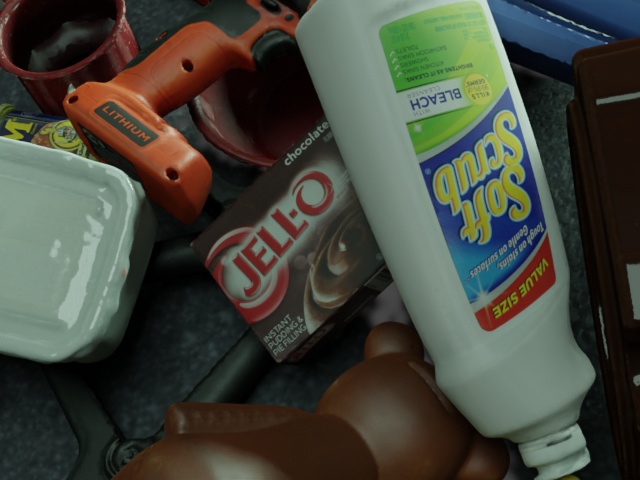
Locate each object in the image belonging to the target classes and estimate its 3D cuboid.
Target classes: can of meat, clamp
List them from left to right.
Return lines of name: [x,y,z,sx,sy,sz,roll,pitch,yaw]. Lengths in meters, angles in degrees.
can of meat: [-0.179,-0.033,0.696,0.084,0.057,0.102,10,63,15]
clamp: [-0.090,0.121,0.595,0.164,0.036,0.210,-10,55,7]
clamp: [-0.054,-0.014,0.666,0.171,0.039,0.120,7,64,9]

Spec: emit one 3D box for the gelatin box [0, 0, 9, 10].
gelatin box: [-0.197,-0.197,0.811,0.073,0.030,0.089,34,72,27]

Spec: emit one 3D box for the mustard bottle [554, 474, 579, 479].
mustard bottle: [0.063,0.197,0.500,0.191,0.058,0.096,-31,79,-5]

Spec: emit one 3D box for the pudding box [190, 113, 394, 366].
pudding box: [-0.004,0.001,0.591,0.113,0.039,0.090,-43,68,9]

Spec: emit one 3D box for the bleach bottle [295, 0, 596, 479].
bleach bottle: [0.077,-0.009,0.523,0.102,0.068,0.251,-18,83,-28]

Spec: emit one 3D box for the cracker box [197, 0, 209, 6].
cracker box: [-0.089,-0.280,0.811,0.214,0.072,0.164,34,72,27]

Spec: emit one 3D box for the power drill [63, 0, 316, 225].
power drill: [-0.043,-0.099,0.638,0.185,0.057,0.187,34,70,26]

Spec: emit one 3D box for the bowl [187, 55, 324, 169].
bowl: [-0.003,-0.098,0.694,0.162,0.055,0.162,-6,59,9]

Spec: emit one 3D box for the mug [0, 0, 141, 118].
mug: [-0.163,-0.132,0.735,0.093,0.081,0.117,-3,59,11]

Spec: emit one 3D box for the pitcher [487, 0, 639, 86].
pitcher: [0.191,-0.131,0.613,0.243,0.145,0.149,28,83,16]
